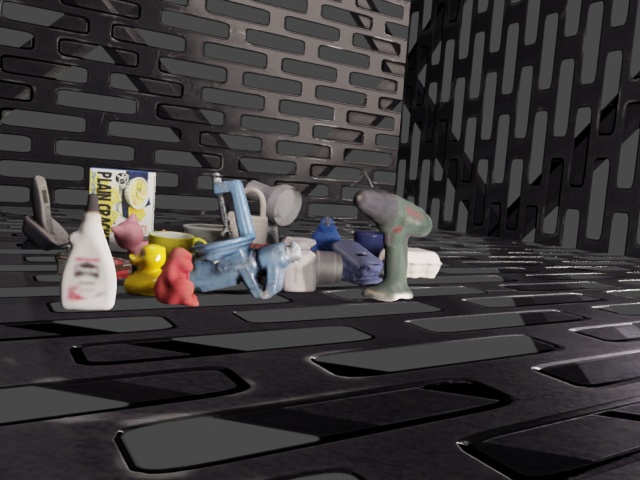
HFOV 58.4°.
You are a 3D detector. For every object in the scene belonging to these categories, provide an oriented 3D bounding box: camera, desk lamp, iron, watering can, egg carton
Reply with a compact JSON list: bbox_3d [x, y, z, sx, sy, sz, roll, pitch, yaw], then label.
[{"bbox_3d":[-0.020,0.048,1.180,0.137,0.101,0.143,3,5,-9],"label":"camera"},{"bbox_3d":[-0.162,-0.069,1.719,0.202,0.213,0.118,8,7,36],"label":"desk lamp"},{"bbox_3d":[0.013,0.005,1.448,0.118,0.141,0.258,4,5,-1],"label":"iron"},{"bbox_3d":[-0.191,-0.043,1.523,0.101,0.194,0.173,5,5,4],"label":"watering can"},{"bbox_3d":[0.224,0.057,1.447,0.151,0.069,0.107,2,6,-23],"label":"egg carton"}]

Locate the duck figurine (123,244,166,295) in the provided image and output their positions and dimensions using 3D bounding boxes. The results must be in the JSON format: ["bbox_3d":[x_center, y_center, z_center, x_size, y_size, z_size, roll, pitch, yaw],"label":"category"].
[{"bbox_3d":[-0.291,0.050,1.010,0.104,0.086,0.077,4,5,-5],"label":"duck figurine"}]

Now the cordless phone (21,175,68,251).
[{"bbox_3d":[-0.692,-0.070,1.454,0.094,0.185,0.147,3,5,-10],"label":"cordless phone"}]

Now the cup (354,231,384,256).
[{"bbox_3d":[0.148,0.026,1.585,0.117,0.095,0.092,7,6,27],"label":"cup"}]

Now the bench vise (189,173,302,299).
[{"bbox_3d":[-0.138,-0.009,1.048,0.207,0.220,0.121,3,5,-10],"label":"bench vise"}]

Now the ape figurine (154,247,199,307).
[{"bbox_3d":[-0.231,0.058,0.938,0.076,0.092,0.078,4,5,2],"label":"ape figurine"}]

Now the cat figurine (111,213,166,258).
[{"bbox_3d":[-0.407,0.000,1.288,0.128,0.118,0.067,1,6,-28],"label":"cat figurine"}]

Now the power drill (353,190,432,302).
[{"bbox_3d":[0.138,0.010,1.123,0.075,0.208,0.230,9,7,40],"label":"power drill"}]

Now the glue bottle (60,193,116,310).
[{"bbox_3d":[-0.343,0.017,0.853,0.078,0.173,0.037,3,6,-15],"label":"glue bottle"}]

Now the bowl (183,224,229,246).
[{"bbox_3d":[-0.311,-0.004,1.646,0.167,0.075,0.167,4,5,0],"label":"bowl"}]

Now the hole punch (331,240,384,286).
[{"bbox_3d":[0.085,0.050,1.292,0.100,0.091,0.109,8,7,38],"label":"hole punch"}]
